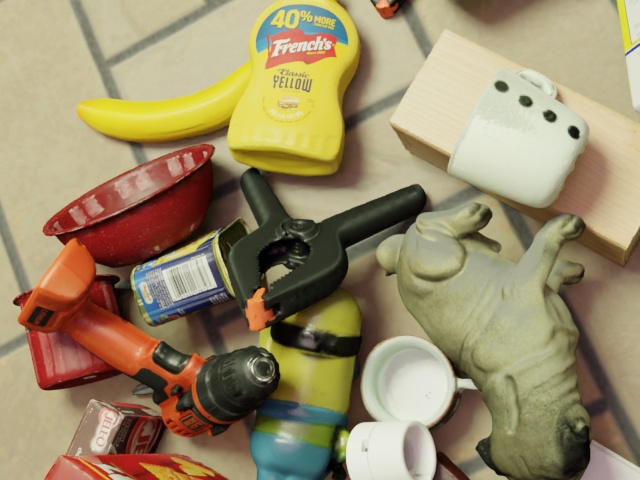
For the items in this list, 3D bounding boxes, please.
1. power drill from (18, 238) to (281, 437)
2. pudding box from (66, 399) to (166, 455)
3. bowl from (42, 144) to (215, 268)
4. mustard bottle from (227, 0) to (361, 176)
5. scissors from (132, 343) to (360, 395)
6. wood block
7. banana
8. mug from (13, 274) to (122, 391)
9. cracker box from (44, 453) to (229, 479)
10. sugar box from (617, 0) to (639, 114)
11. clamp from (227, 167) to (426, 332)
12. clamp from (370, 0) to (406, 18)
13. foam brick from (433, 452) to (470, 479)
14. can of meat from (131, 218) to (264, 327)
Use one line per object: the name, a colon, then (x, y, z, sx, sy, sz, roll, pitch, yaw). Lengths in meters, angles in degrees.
power drill: (-0.132, 0.080, 0.815, 0.187, 0.185, 0.057, 38, 58, -9)
pudding box: (-0.178, 0.191, 0.886, 0.039, 0.090, 0.113, 24, 87, 21)
bowl: (-0.151, -0.022, 0.909, 0.162, 0.162, 0.055, -22, 106, 10)
mustard bottle: (-0.015, -0.153, 0.919, 0.096, 0.058, 0.191, 8, 70, 8)
scissors: (-0.064, 0.090, 0.914, 0.202, 0.016, 0.096, 1, 78, 15)
wood block: (0.170, -0.073, 0.845, 0.206, 0.090, 0.091, 30, 88, 18)
banana: (-0.128, -0.121, 0.967, 0.198, 0.037, 0.069, -16, 55, 10)
mug: (-0.218, 0.085, 0.926, 0.117, 0.093, 0.081, -24, 77, 41)
cracker box: (-0.096, 0.224, 0.791, 0.164, 0.213, 0.072, 28, 87, 18)
sugar box: (0.275, -0.166, 0.798, 0.093, 0.048, 0.176, -34, 36, 37)
clamp: (-0.006, 0.001, 0.846, 0.165, 0.209, 0.036, 2, 122, 11)
clamp: (0.072, -0.285, 0.942, 0.120, 0.039, 0.171, -8, 83, 19)
foam brick: (0.084, 0.211, 0.830, 0.053, 0.051, 0.078, 41, 91, 19)
can of meat: (-0.102, 0.027, 0.892, 0.084, 0.102, 0.057, -19, 98, 13)
